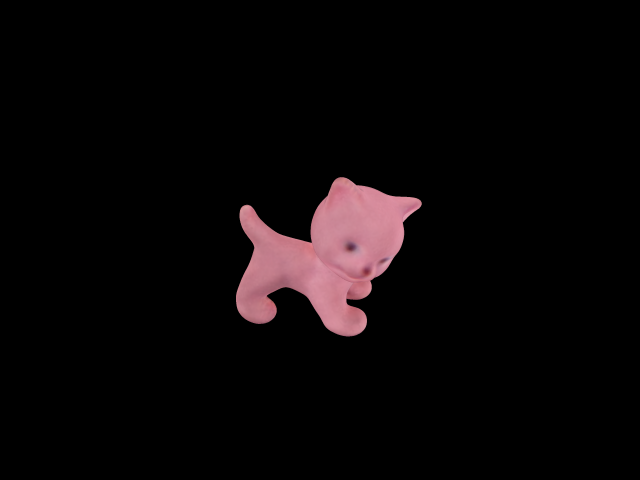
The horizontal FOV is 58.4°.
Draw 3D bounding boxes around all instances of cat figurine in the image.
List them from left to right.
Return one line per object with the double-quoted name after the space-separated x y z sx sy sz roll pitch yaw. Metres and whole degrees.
0.004 0.001 0.400 0.127 0.118 0.067 5 36 8 "cat figurine"
